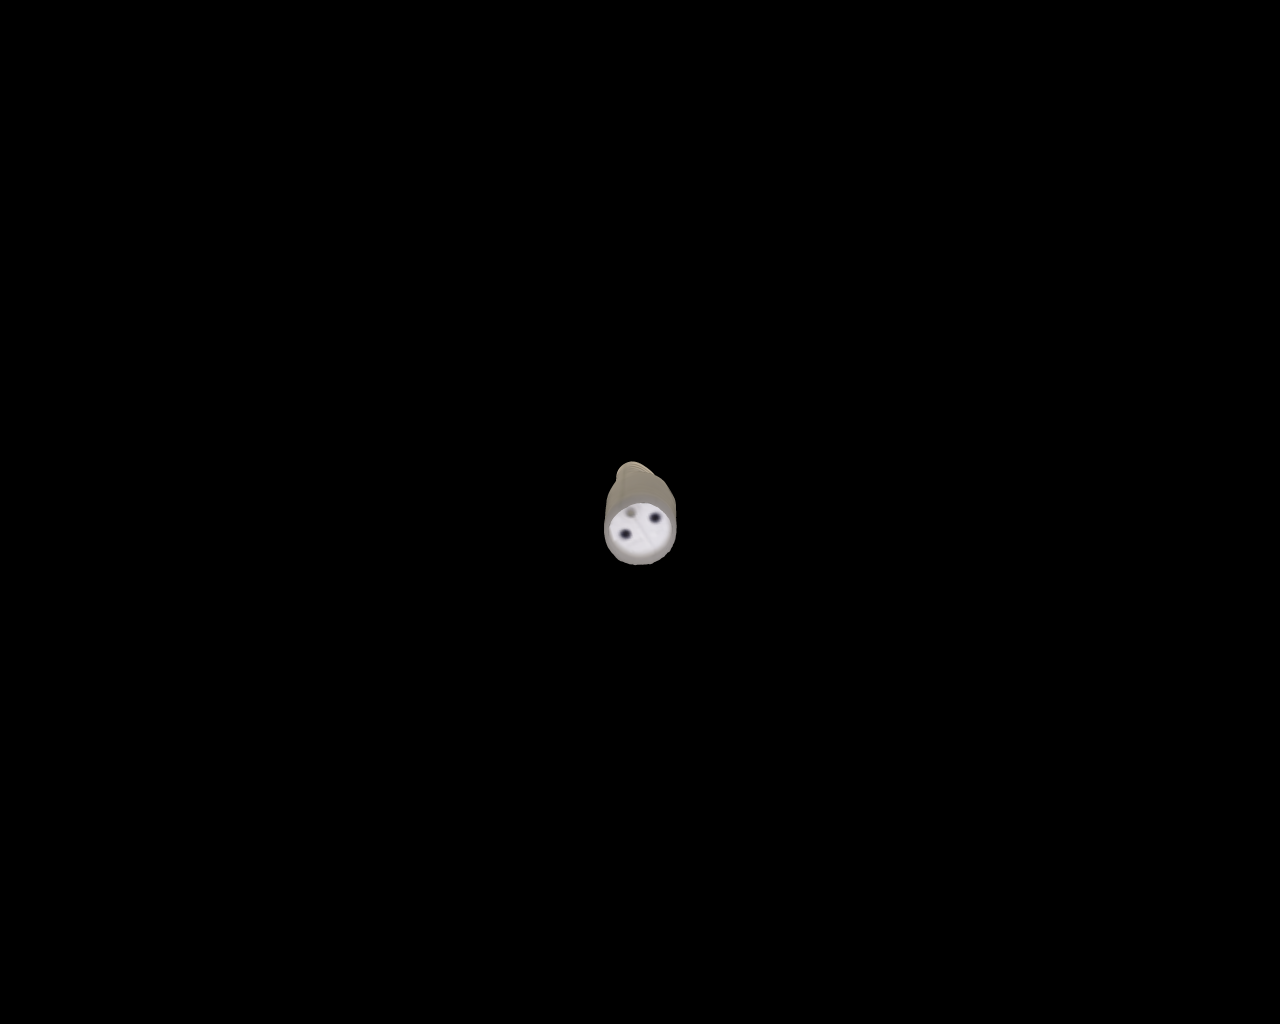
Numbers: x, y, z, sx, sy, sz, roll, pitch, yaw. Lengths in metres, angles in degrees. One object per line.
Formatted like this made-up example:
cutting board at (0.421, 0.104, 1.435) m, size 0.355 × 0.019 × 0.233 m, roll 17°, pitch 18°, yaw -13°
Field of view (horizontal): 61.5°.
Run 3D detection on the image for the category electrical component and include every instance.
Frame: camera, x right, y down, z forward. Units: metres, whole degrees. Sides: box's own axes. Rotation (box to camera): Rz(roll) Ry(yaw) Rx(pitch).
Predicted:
electrical component at (0.001, -0.003, 0.650) m, size 0.043 × 0.043 × 0.081 m, roll 0°, pitch 23°, yaw 0°
